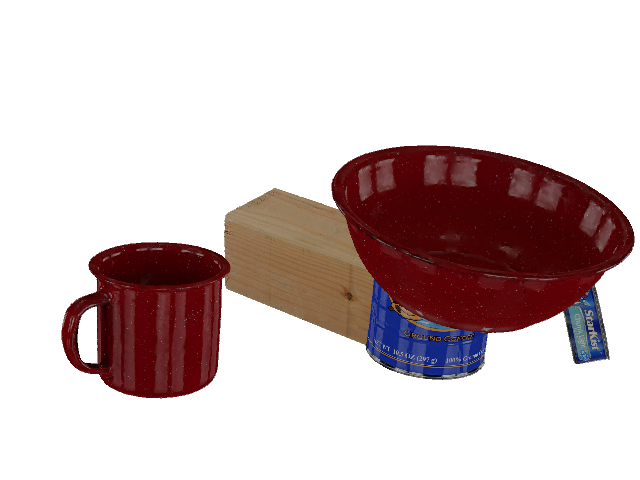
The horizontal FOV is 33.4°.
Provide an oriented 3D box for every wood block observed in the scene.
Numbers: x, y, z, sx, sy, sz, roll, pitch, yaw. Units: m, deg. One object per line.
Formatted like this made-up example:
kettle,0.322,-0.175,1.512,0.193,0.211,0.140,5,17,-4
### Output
wood block,0.010,0.028,1.079,0.206,0.091,0.090,20,33,30

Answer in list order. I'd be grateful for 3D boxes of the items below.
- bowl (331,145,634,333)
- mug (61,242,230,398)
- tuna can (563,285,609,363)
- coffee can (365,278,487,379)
bowl,0.082,0.004,0.579,0.162,0.055,0.162,6,26,-3
mug,-0.117,0.055,0.709,0.117,0.081,0.093,-13,24,-42
tuna can,0.251,0.074,1.022,0.034,0.086,0.086,-12,-3,12
coffee can,0.095,0.030,0.887,0.103,0.140,0.103,4,19,-2
